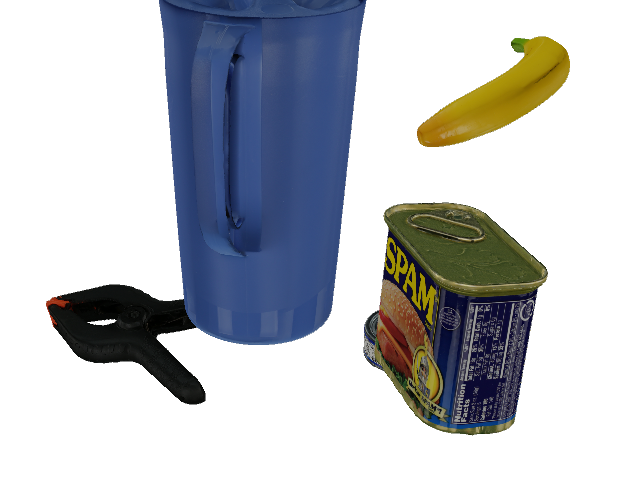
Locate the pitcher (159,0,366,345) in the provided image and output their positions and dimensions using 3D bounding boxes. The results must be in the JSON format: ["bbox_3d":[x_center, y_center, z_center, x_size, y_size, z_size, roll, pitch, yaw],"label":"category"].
[{"bbox_3d":[-0.044,-0.051,0.722,0.149,0.243,0.145,-13,28,-30],"label":"pitcher"}]

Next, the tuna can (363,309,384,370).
[{"bbox_3d":[0.089,0.105,1.144,0.086,0.034,0.086,-1,29,0],"label":"tuna can"}]

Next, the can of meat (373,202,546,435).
[{"bbox_3d":[0.066,0.038,0.542,0.057,0.084,0.102,-3,24,-17],"label":"can of meat"}]

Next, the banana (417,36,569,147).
[{"bbox_3d":[0.146,-0.117,0.821,0.070,0.037,0.197,-11,20,39],"label":"banana"}]

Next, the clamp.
[{"bbox_3d":[-0.140,0.067,0.878,0.172,0.039,0.120,18,38,22],"label":"clamp"}]
